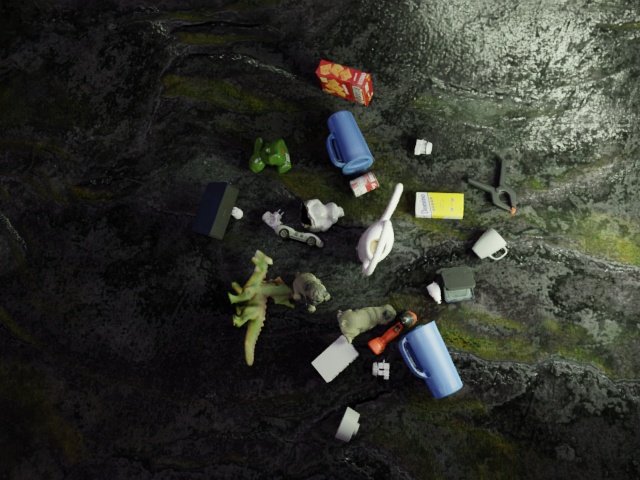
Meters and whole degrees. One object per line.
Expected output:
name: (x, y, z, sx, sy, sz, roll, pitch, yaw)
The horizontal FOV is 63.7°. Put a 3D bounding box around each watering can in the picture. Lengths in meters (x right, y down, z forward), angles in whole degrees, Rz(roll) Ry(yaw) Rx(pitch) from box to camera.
watering can: (0.221, -0.029, 1.891, 0.104, 0.222, 0.351, 22, 78, -5)

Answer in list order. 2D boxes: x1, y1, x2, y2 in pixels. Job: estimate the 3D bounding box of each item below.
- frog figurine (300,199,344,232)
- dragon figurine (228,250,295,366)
frog figurine: (0.006, -0.102, 2.023, 0.160, 0.120, 0.139, -15, 60, -32)
dragon figurine: (-0.211, 0.243, 1.955, 0.243, 0.121, 0.413, -15, 81, -3)
